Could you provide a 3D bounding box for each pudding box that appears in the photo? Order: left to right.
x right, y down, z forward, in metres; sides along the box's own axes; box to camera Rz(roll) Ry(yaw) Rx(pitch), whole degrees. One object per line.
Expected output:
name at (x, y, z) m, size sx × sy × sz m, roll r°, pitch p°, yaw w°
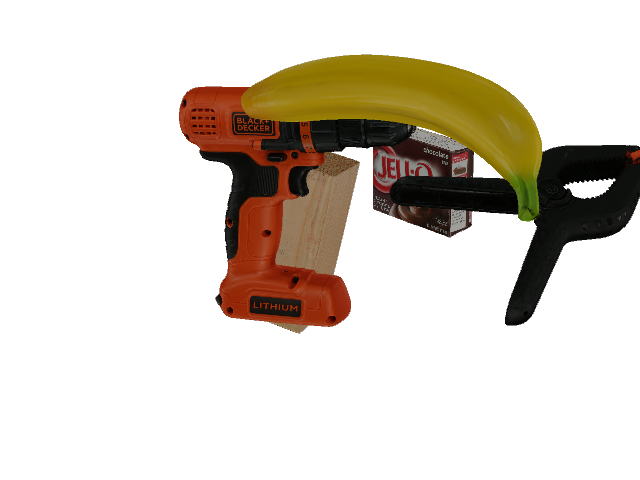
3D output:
pudding box at (0.101, -0.063, 1.072) m, size 0.039 × 0.090 × 0.114 m, roll -22°, pitch 30°, yaw -38°

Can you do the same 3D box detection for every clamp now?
clamp at (0.181, -0.019, 0.838) m, size 0.209 × 0.036 × 0.165 m, roll -18°, pitch 50°, yaw -16°

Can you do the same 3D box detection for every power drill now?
power drill at (-0.015, -0.030, 0.829) m, size 0.185 × 0.188 × 0.057 m, roll 4°, pitch 18°, yaw 17°

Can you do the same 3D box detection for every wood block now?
wood block at (-0.028, -0.006, 1.314) m, size 0.090 × 0.206 × 0.090 m, roll 19°, pitch 22°, yaw 16°

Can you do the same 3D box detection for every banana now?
banana at (0.047, -0.074, 0.604) m, size 0.198 × 0.069 × 0.037 m, roll 22°, pitch -31°, yaw 29°
